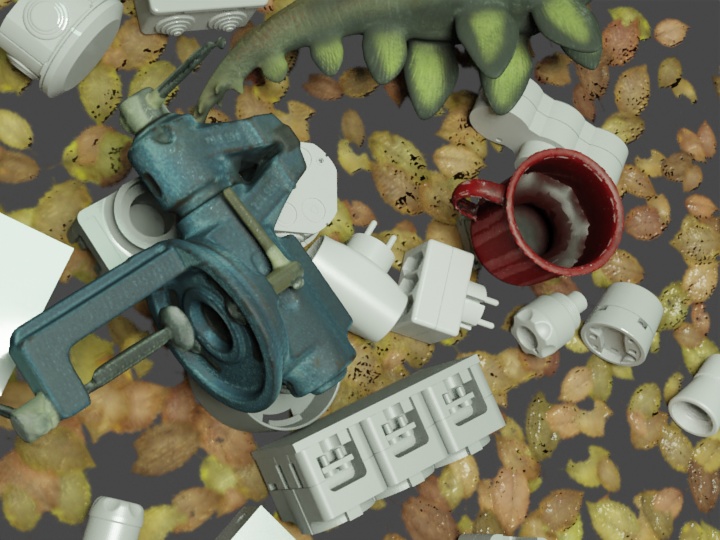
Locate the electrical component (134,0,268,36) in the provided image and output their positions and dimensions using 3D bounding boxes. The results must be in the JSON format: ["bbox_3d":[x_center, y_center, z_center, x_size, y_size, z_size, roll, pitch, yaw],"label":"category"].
[{"bbox_3d":[-0.124,-0.222,0.787,0.100,0.048,0.099,-11,83,-25],"label":"electrical component"}]

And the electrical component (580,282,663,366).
[{"bbox_3d":[0.214,0.043,0.872,0.055,0.055,0.047,40,62,-11],"label":"electrical component"}]

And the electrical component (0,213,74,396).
[{"bbox_3d":[-0.268,0.051,0.654,0.105,0.060,0.186,27,69,-16],"label":"electrical component"}]

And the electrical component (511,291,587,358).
[{"bbox_3d":[0.153,0.039,0.852,0.062,0.043,0.043,-32,92,-28],"label":"electrical component"}]

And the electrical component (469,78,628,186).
[{"bbox_3d":[0.149,-0.095,0.876,0.138,0.052,0.073,30,68,-14],"label":"electrical component"}]

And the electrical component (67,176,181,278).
[{"bbox_3d":[-0.145,-0.033,0.730,0.089,0.056,0.050,-33,92,-26],"label":"electrical component"}]

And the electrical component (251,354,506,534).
[{"bbox_3d":[0.014,0.121,0.746,0.150,0.089,0.061,-23,88,-26],"label":"electrical component"}]

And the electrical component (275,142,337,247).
[{"bbox_3d":[-0.057,-0.054,0.776,0.080,0.051,0.080,6,76,-23],"label":"electrical component"}]

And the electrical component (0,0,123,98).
[{"bbox_3d":[-0.201,-0.160,0.723,0.051,0.080,0.080,38,66,-6],"label":"electrical component"}]

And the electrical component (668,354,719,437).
[{"bbox_3d":[0.293,0.102,0.901,0.044,0.044,0.065,49,59,-6],"label":"electrical component"}]

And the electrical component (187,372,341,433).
[{"bbox_3d":[-0.064,0.065,0.752,0.099,0.064,0.099,3,85,-34],"label":"electrical component"}]

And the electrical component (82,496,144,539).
[{"bbox_3d":[-0.161,0.177,0.686,0.035,0.035,0.061,19,73,-19],"label":"electrical component"}]

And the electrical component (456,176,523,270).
[{"bbox_3d":[0.114,-0.029,0.852,0.064,0.042,0.081,-12,82,-22],"label":"electrical component"}]

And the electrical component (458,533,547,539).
[{"bbox_3d":[0.100,0.237,0.775,0.050,0.056,0.089,10,74,-22],"label":"electrical component"}]

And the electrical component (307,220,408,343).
[{"bbox_3d":[0.000,0.000,0.793,0.077,0.044,0.079,36,66,-12],"label":"electrical component"}]

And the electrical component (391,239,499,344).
[{"bbox_3d":[0.070,0.023,0.817,0.077,0.047,0.065,19,72,-18],"label":"electrical component"}]
